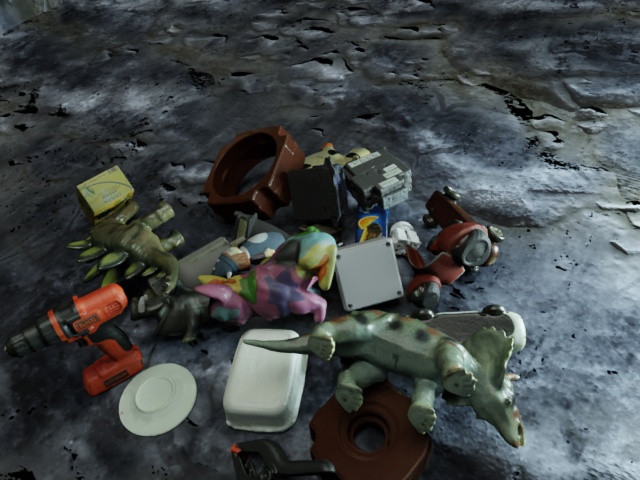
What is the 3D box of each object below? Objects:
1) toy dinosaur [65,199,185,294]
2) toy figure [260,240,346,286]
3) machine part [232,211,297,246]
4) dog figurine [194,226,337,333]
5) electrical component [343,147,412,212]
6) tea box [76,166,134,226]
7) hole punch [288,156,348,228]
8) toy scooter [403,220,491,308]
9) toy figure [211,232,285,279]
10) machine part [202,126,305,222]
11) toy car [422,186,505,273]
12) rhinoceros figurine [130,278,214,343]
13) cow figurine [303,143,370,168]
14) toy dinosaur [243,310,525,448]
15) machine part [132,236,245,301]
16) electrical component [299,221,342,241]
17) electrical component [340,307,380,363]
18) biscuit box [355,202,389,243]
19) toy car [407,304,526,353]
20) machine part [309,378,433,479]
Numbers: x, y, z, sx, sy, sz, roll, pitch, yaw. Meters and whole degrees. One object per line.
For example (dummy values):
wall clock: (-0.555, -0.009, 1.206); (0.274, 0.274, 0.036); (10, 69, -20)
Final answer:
toy dinosaur: (-0.365, 0.016, 1.043); (0.472, 0.104, 0.198); (8, 41, 46)
toy figure: (-0.031, 0.050, 1.000); (0.180, 0.089, 0.082); (-25, 7, -8)
machine part: (-0.116, -0.007, 1.095); (0.139, 0.084, 0.039); (18, 23, 15)
dog figurine: (-0.093, 0.063, 0.890); (0.219, 0.191, 0.108); (8, 11, -11)
electrical component: (0.117, -0.118, 1.081); (0.115, 0.058, 0.134); (-25, 45, -11)
tea box: (-0.474, -0.094, 1.183); (0.098, 0.068, 0.170); (-35, 6, -22)
hole punch: (0.010, -0.100, 1.106); (0.116, 0.142, 0.092); (1, 12, 34)
toy scooter: (0.213, 0.028, 0.968); (0.184, 0.075, 0.135); (-47, 29, 10)
toy figure: (-0.137, 0.028, 1.008); (0.154, 0.064, 0.058); (-23, 85, -34)
machine part: (-0.142, -0.140, 1.170); (0.202, 0.087, 0.201); (-3, 58, 36)
toy car: (0.271, -0.024, 1.026); (0.053, 0.089, 0.202); (11, 30, -34)
rhinoceros figurine: (-0.234, 0.120, 0.943); (0.190, 0.112, 0.073); (-10, 2, -8)
cow figurine: (0.028, -0.159, 1.208); (0.195, 0.085, 0.127); (-19, 42, -8)
toy dinosaur: (0.110, 0.161, 0.773); (0.405, 0.131, 0.192); (19, 19, 17)
machine part: (-0.241, 0.066, 1.035); (0.243, 0.079, 0.079); (-32, 48, -21)
electrical component: (-0.001, -0.003, 1.087); (0.102, 0.045, 0.078); (18, 22, 23)
electrical component: (0.078, 0.154, 0.905); (0.075, 0.047, 0.119); (7, 48, 17)
biscuit box: (0.105, -0.026, 1.074); (0.063, 0.059, 0.203); (-3, 44, 10)
toy car: (0.228, 0.151, 0.874); (0.202, 0.056, 0.073); (-5, 51, 8)
machine part: (0.071, 0.282, 0.769); (0.179, 0.056, 0.179); (-5, 45, 5)
